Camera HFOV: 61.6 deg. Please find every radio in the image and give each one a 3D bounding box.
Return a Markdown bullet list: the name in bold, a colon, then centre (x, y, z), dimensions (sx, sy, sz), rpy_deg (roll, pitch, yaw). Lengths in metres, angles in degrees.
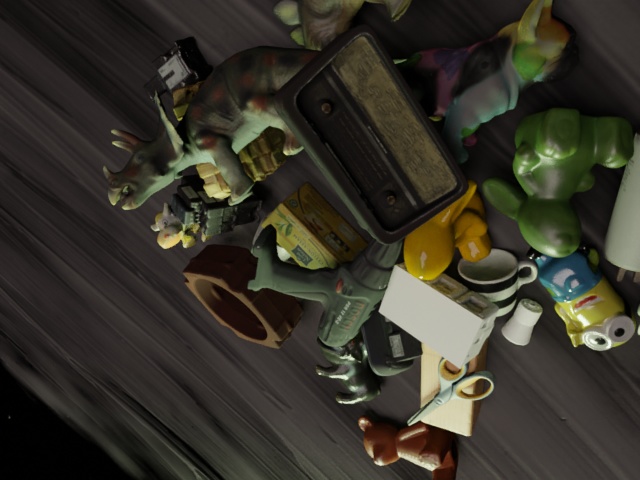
- **radio**: centre (0.057, -0.115, 0.628), dimensions (0.131, 0.073, 0.229), rpy_deg (-38, 107, 0)

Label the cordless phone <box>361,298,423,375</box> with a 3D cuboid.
- **cordless phone**: centre (0.111, 0.163, 0.943), dimensions (0.089, 0.184, 0.146), rpy_deg (-10, 73, -3)

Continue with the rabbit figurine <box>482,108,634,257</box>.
- **rabbit figurine**: centre (0.276, -0.066, 0.664), dimensions (0.159, 0.121, 0.170), rpy_deg (-168, 82, -65)

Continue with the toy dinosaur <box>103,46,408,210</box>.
- **toy dinosaur**: centre (-0.101, -0.175, 0.713), dimensions (0.405, 0.131, 0.192), rpy_deg (-37, 97, 12)

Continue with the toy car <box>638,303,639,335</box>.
- **toy car**: centre (0.467, 0.044, 0.674), dimensions (0.056, 0.073, 0.201), rpy_deg (24, 127, 15)

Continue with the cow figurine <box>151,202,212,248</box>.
- **cow figurine**: centre (-0.251, -0.040, 0.978), dimensions (0.098, 0.167, 0.068), rpy_deg (46, 111, 8)

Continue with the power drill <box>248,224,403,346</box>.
- **power drill**: centre (0.001, 0.046, 0.822), dimensions (0.207, 0.086, 0.231), rpy_deg (17, 123, 4)

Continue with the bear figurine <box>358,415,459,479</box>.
- **bear figurine**: centre (0.160, 0.406, 1.032), dimensions (0.196, 0.132, 0.120), rpy_deg (-7, 109, 26)

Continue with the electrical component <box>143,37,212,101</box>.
- **electrical component**: centre (-0.244, -0.279, 0.911), dimensions (0.119, 0.048, 0.074), rpy_deg (-27, 101, 38)

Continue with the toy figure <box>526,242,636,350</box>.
- **toy figure**: centre (0.366, 0.068, 0.745), dimensions (0.180, 0.089, 0.082), rpy_deg (53, 143, 4)

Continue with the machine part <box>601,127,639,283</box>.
- **machine part**: centre (0.404, -0.050, 0.654), dimensions (0.079, 0.079, 0.242), rpy_deg (13, 124, 23)

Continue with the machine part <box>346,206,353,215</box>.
- **machine part**: centre (0.091, -0.077, 0.828), dimensions (0.039, 0.084, 0.139), rpy_deg (26, 147, -25)

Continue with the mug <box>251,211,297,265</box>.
- **mug**: centre (-0.073, 0.013, 0.972), dimensions (0.109, 0.081, 0.107), rpy_deg (36, 140, -6)

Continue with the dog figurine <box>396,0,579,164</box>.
- **dog figurine**: centre (0.196, -0.219, 0.660), dimensions (0.192, 0.108, 0.219), rpy_deg (38, 125, 9)

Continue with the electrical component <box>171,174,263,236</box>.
- **electrical component**: centre (-0.183, -0.065, 0.925), dimensions (0.115, 0.134, 0.058), rpy_deg (45, 135, 40)

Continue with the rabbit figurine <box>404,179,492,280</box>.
- **rabbit figurine**: centre (0.173, -0.017, 0.746), dimensions (0.122, 0.173, 0.162), rpy_deg (19, 129, 24)

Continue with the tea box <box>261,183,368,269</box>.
- **tea box**: centre (-0.002, -0.003, 0.902), dimensions (0.169, 0.098, 0.068), rpy_deg (46, 129, 1)

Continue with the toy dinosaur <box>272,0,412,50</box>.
- **toy dinosaur**: centre (0.044, -0.350, 0.667), dimensions (0.198, 0.105, 0.471), rpy_deg (42, 130, 2)

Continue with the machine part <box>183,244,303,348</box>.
- **machine part**: centre (-0.143, 0.103, 1.010), dimensions (0.202, 0.087, 0.200), rpy_deg (5, 137, 48)

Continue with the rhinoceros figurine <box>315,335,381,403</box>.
- **rhinoceros figurine**: centre (0.052, 0.227, 1.021), dimensions (0.112, 0.073, 0.190), rpy_deg (-15, 109, 36)
